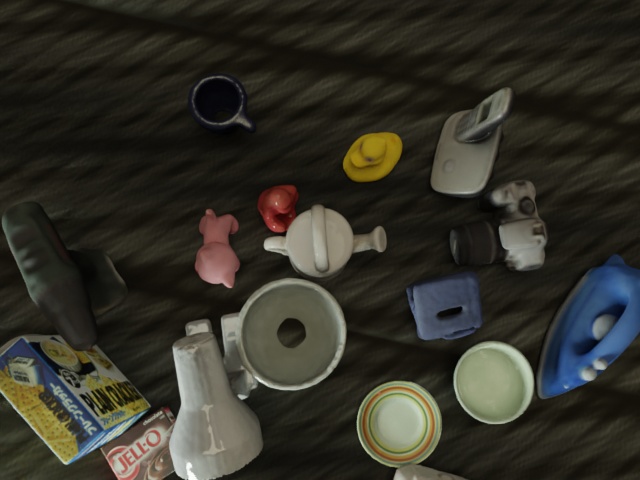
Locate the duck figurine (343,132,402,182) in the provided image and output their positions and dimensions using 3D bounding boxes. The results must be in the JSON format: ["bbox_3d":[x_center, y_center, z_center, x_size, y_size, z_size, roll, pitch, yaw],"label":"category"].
[{"bbox_3d":[0.088,-0.143,0.926,0.104,0.086,0.077,-31,83,-6],"label":"duck figurine"}]

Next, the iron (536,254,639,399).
[{"bbox_3d":[0.432,0.143,0.866,0.118,0.141,0.258,37,82,4],"label":"iron"}]

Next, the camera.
[{"bbox_3d":[0.278,-0.017,0.906,0.137,0.101,0.143,-9,82,-3],"label":"camera"}]

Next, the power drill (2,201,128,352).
[{"bbox_3d":[-0.354,0.057,0.821,0.075,0.208,0.229,-35,84,-6],"label":"power drill"}]

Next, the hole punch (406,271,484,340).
[{"bbox_3d":[0.199,0.103,0.890,0.108,0.091,0.101,-14,82,-4],"label":"hole punch"}]

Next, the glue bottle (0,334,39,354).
[{"bbox_3d":[-0.437,0.175,0.818,0.037,0.173,0.078,-8,82,-3],"label":"glue bottle"}]

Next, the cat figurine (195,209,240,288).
[{"bbox_3d":[-0.160,0.014,0.879,0.067,0.117,0.128,-7,82,-2],"label":"cat figurine"}]

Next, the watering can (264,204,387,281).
[{"bbox_3d":[0.008,0.001,0.848,0.173,0.194,0.101,-23,83,-5],"label":"watering can"}]

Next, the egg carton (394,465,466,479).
[{"bbox_3d":[0.176,0.402,0.856,0.150,0.069,0.107,14,81,0],"label":"egg carton"}]

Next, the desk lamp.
[{"bbox_3d":[-0.150,0.207,0.802,0.118,0.213,0.203,-12,82,-3],"label":"desk lamp"}]

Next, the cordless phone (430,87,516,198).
[{"bbox_3d":[0.240,-0.148,0.882,0.094,0.185,0.148,13,81,1],"label":"cordless phone"}]

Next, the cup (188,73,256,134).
[{"bbox_3d":[-0.148,-0.201,0.923,0.117,0.095,0.092,36,82,4],"label":"cup"}]

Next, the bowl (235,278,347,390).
[{"bbox_3d":[-0.043,0.144,0.885,0.167,0.074,0.167,0,81,-2],"label":"bowl"}]

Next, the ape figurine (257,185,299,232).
[{"bbox_3d":[-0.063,-0.057,0.906,0.076,0.092,0.078,38,82,4],"label":"ape figurine"}]
